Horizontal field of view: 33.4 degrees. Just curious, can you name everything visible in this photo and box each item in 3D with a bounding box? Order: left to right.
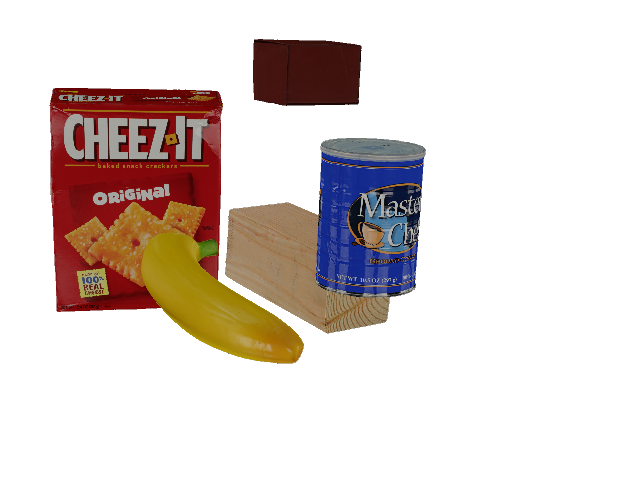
[{"bbox_3d":[-0.181,-0.038,1.056,0.164,0.214,0.072,-1,21,-11],"label":"cracker box"},{"bbox_3d":[-0.074,0.029,0.680,0.069,0.037,0.198,-8,23,-19],"label":"banana"},{"bbox_3d":[-0.017,0.027,1.234,0.090,0.090,0.206,-7,20,-36],"label":"wood block"},{"bbox_3d":[-0.011,-0.141,0.899,0.078,0.051,0.053,-6,16,-35],"label":"foam brick"},{"bbox_3d":[0.048,-0.025,1.057,0.103,0.140,0.103,3,14,-1],"label":"coffee can"}]
